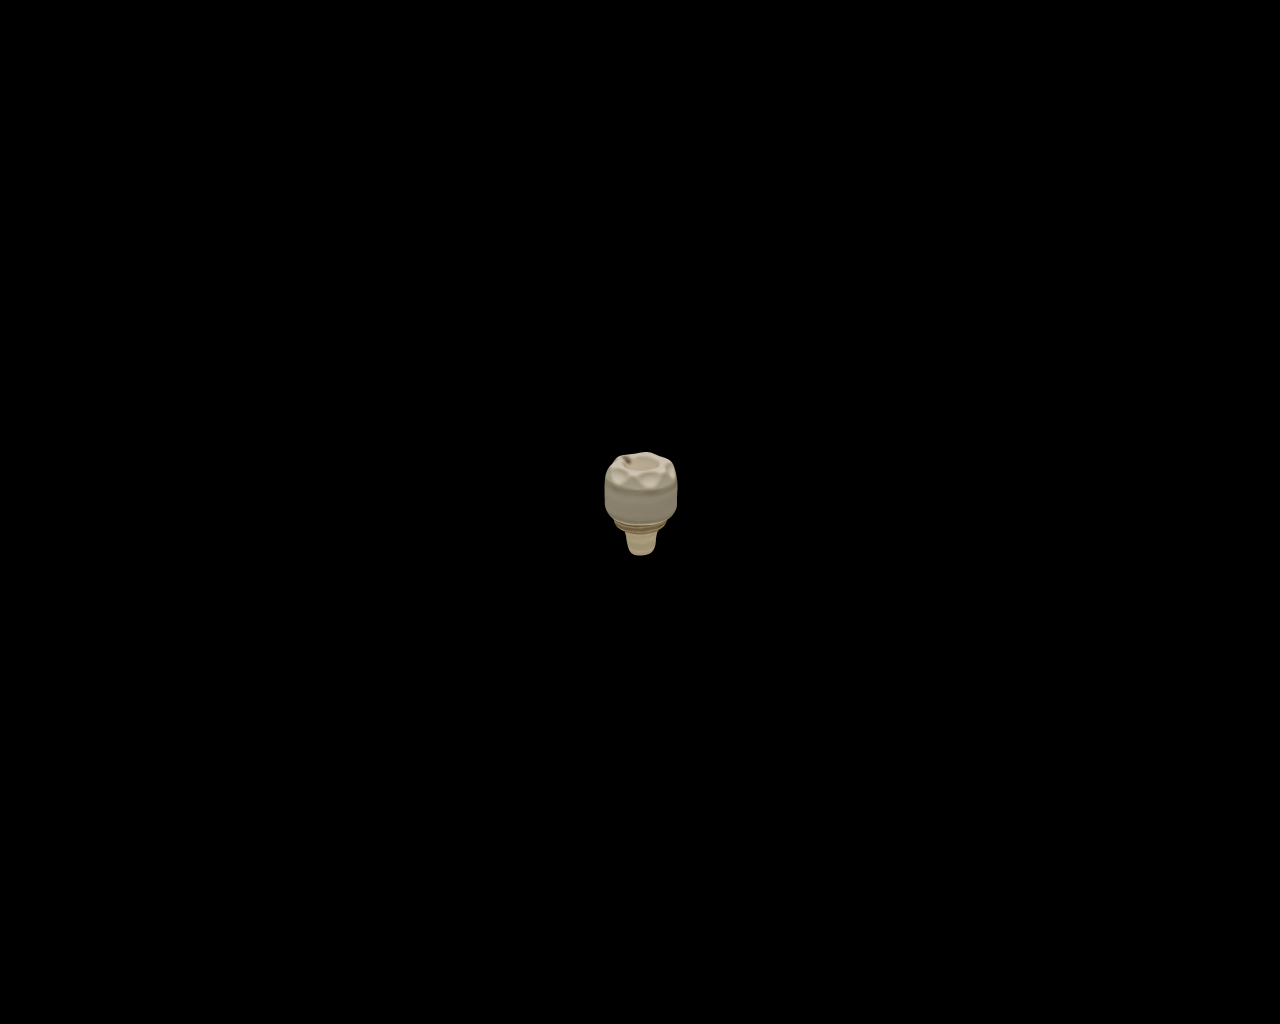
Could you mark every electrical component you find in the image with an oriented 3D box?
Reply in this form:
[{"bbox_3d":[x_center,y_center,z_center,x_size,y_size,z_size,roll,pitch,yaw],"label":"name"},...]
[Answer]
[{"bbox_3d":[0.001,-0.003,0.650,0.043,0.062,0.043,0,25,0],"label":"electrical component"}]
